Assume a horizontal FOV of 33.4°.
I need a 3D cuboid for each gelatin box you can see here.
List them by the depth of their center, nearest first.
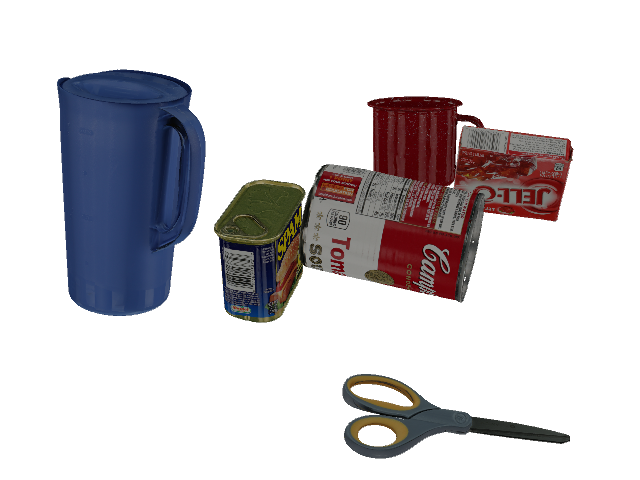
[{"bbox_3d":[0.155,-0.053,0.869,0.089,0.030,0.073,9,-39,8],"label":"gelatin box"}]

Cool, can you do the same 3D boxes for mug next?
[{"bbox_3d":[0.105,-0.096,1.053,0.117,0.081,0.093,2,15,10],"label":"mug"}]

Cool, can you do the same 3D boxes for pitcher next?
[{"bbox_3d":[-0.197,-0.046,1.101,0.145,0.243,0.149,2,22,-10],"label":"pitcher"}]

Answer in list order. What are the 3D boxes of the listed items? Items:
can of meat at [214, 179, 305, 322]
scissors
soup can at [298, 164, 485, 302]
[{"bbox_3d":[-0.049,0.009,0.912,0.057,0.084,0.102,8,32,14],"label":"can of meat"},{"bbox_3d":[0.108,0.169,0.924,0.202,0.016,0.096,18,42,14],"label":"scissors"},{"bbox_3d":[0.045,-0.006,0.658,0.102,0.068,0.068,12,2,12],"label":"soup can"}]
